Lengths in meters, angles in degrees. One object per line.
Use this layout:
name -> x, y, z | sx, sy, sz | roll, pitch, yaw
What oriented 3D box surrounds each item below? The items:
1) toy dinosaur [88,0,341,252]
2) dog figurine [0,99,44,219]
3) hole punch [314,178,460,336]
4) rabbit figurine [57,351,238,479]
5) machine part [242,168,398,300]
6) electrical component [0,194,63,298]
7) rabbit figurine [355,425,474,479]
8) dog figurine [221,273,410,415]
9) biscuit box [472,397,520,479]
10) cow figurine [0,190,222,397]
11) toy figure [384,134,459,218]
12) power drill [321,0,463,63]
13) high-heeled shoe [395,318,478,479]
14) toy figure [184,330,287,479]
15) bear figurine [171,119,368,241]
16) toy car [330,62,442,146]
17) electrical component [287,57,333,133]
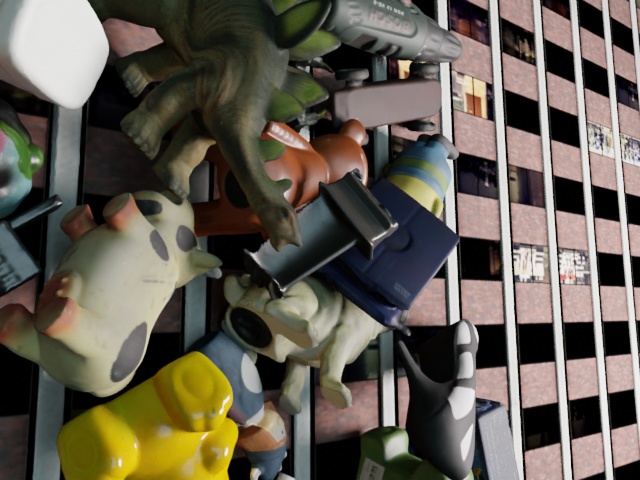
toy dinosaur -> -0.098, -0.198, 0.471 | 0.199, 0.105, 0.471 | -24, 68, -5
dog figurine -> -0.261, -0.072, 0.316 | 0.191, 0.219, 0.108 | 9, 82, -33
hole punch -> 0.065, 0.011, 0.537 | 0.142, 0.092, 0.116 | 41, 34, 6
rabbit figurine -> -0.109, 0.195, 0.422 | 0.122, 0.162, 0.173 | -31, 76, -29
machine part -> -0.001, -0.001, 0.477 | 0.139, 0.039, 0.084 | -33, 87, -15
electrical component -> -0.242, 0.016, 0.406 | 0.119, 0.075, 0.047 | -39, 105, -35
rabbit figurine -> 0.126, 0.298, 0.604 | 0.170, 0.121, 0.159 | 19, 76, -48
dog figurine -> 0.003, 0.062, 0.568 | 0.190, 0.121, 0.172 | -49, 118, -44
biscuit box -> 0.218, 0.311, 0.696 | 0.063, 0.059, 0.202 | -9, 89, -34
cow figurine -> -0.146, 0.029, 0.424 | 0.195, 0.086, 0.127 | -78, 151, -46
toy figure -> 0.107, -0.053, 0.659 | 0.089, 0.082, 0.180 | 31, 71, -16
power drill -> 0.086, -0.334, 0.692 | 0.232, 0.086, 0.207 | -8, 96, -33
high-heeled shoe -> 0.158, 0.172, 0.605 | 0.248, 0.086, 0.145 | 9, 49, -54
toy figure -> -0.073, 0.160, 0.510 | 0.154, 0.058, 0.064 | 60, 38, -10
bear figurine -> -0.037, -0.070, 0.551 | 0.196, 0.132, 0.120 | -26, 118, -57
toy car -> 0.081, -0.170, 0.664 | 0.202, 0.053, 0.089 | -20, 119, -38
electrical component -> -0.030, -0.170, 0.598 | 0.078, 0.045, 0.102 | 19, 72, -33
